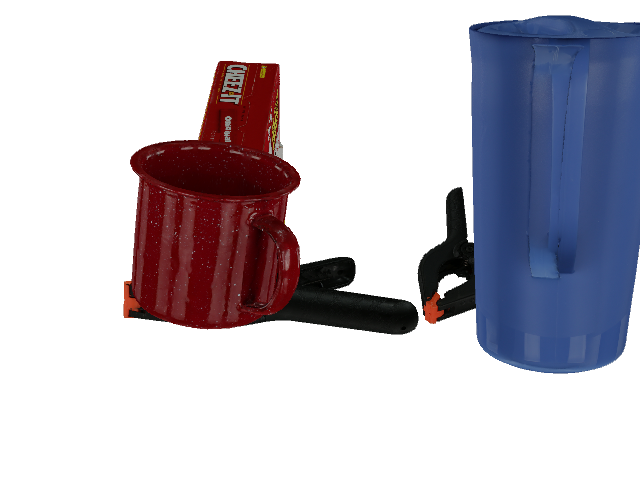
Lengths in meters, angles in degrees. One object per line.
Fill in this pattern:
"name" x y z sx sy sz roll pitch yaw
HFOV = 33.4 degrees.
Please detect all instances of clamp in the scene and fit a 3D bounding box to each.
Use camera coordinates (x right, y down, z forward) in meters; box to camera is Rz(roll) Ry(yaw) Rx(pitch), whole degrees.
"clamp" -0.039 0.044 0.801 0.209 0.036 0.165 -2 11 -22
"clamp" 0.144 0.012 1.074 0.120 0.039 0.171 28 52 33

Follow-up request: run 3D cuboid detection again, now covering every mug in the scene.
"mug" -0.054 0.001 0.589 0.117 0.081 0.093 27 28 37

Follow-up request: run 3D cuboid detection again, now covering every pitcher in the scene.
"pitcher" 0.165 -0.032 0.745 0.149 0.243 0.145 -9 18 -28

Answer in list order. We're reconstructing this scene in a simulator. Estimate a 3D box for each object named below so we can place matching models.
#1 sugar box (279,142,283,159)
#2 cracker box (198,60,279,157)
"sugar box" -0.073 -0.047 1.325 0.048 0.176 0.093 -9 25 -11
"cracker box" -0.083 -0.050 1.094 0.072 0.164 0.214 4 -42 2
